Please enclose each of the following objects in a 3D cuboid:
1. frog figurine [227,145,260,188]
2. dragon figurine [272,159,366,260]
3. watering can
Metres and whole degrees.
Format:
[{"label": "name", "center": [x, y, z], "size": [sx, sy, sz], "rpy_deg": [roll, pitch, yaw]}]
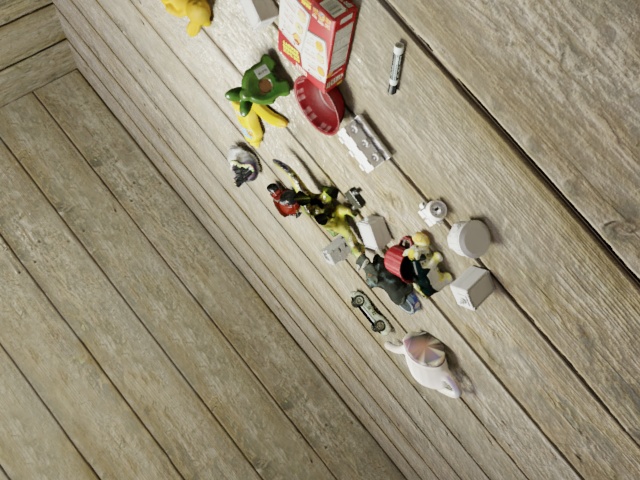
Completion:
[{"label": "frog figurine", "center": [-0.286, -0.294, 1.929], "size": [0.163, 0.122, 0.135], "rpy_deg": [-97, -20, -49]}, {"label": "dragon figurine", "center": [0.005, -0.081, 1.619], "size": [0.415, 0.123, 0.238], "rpy_deg": [46, 167, 21]}, {"label": "watering can", "center": [0.320, 0.385, 1.694], "size": [0.352, 0.105, 0.219], "rpy_deg": [32, 151, 43]}]
